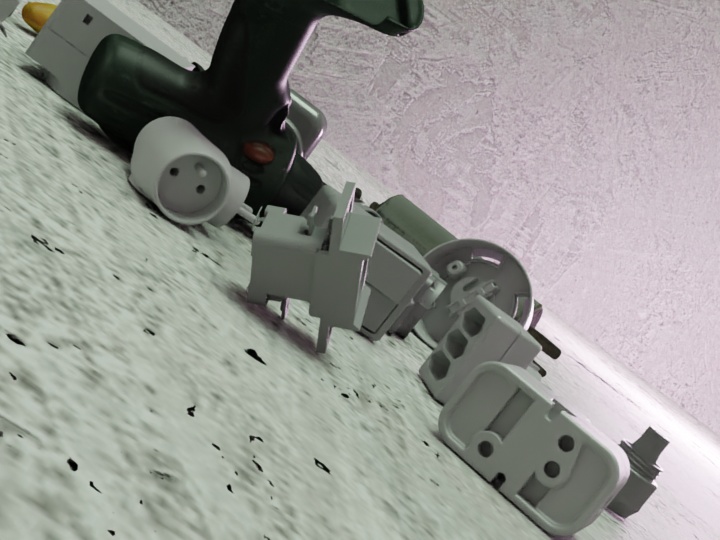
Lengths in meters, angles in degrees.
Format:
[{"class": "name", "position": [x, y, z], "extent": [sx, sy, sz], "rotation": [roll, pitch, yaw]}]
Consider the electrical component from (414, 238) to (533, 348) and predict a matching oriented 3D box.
[{"class": "electrical component", "position": [0.091, 0.025, 0.871], "extent": [0.099, 0.099, 0.064], "rotation": [40, 1, 20]}]

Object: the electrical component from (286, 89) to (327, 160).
[{"class": "electrical component", "position": [-0.070, -0.090, 0.810], "extent": [0.054, 0.095, 0.059], "rotation": [37, 7, -3]}]

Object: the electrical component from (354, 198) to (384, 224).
[{"class": "electrical component", "position": [-0.035, -0.037, 0.832], "extent": [0.079, 0.044, 0.077], "rotation": [4, 14, -41]}]

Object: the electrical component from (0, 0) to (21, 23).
[{"class": "electrical component", "position": [-0.259, -0.186, 0.711], "extent": [0.055, 0.048, 0.066], "rotation": [42, 3, -27]}]

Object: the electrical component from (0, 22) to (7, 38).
[{"class": "electrical component", "position": [-0.204, -0.130, 0.479], "extent": [0.121, 0.063, 0.078], "rotation": [46, -30, 51]}]

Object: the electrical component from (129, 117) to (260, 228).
[{"class": "electrical component", "position": [-0.093, -0.051, 0.644], "extent": [0.079, 0.044, 0.077], "rotation": [34, 8, -29]}]

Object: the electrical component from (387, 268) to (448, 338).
[{"class": "electrical component", "position": [0.028, 0.013, 0.803], "extent": [0.056, 0.050, 0.089], "rotation": [38, 7, 4]}]

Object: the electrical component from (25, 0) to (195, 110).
[{"class": "electrical component", "position": [-0.182, -0.151, 0.797], "extent": [0.089, 0.061, 0.150], "rotation": [36, 7, -10]}]

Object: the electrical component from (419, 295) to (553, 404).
[{"class": "electrical component", "position": [0.091, 0.068, 0.693], "extent": [0.077, 0.065, 0.047], "rotation": [35, 7, -18]}]

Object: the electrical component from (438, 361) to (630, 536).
[{"class": "electrical component", "position": [0.096, 0.096, 0.586], "extent": [0.095, 0.053, 0.059], "rotation": [40, 7, 21]}]

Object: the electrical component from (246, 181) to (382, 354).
[{"class": "electrical component", "position": [-0.025, -0.003, 0.557], "extent": [0.064, 0.081, 0.042], "rotation": [10, 30, 2]}]

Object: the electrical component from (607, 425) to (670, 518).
[{"class": "electrical component", "position": [0.188, 0.136, 0.742], "extent": [0.043, 0.062, 0.043], "rotation": [37, 7, -5]}]

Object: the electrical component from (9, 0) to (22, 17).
[{"class": "electrical component", "position": [-0.296, -0.247, 0.879], "extent": [0.058, 0.057, 0.078], "rotation": [36, 7, -9]}]

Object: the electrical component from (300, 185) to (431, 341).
[{"class": "electrical component", "position": [0.000, 0.000, 0.701], "extent": [0.096, 0.061, 0.061], "rotation": [35, 9, -20]}]
